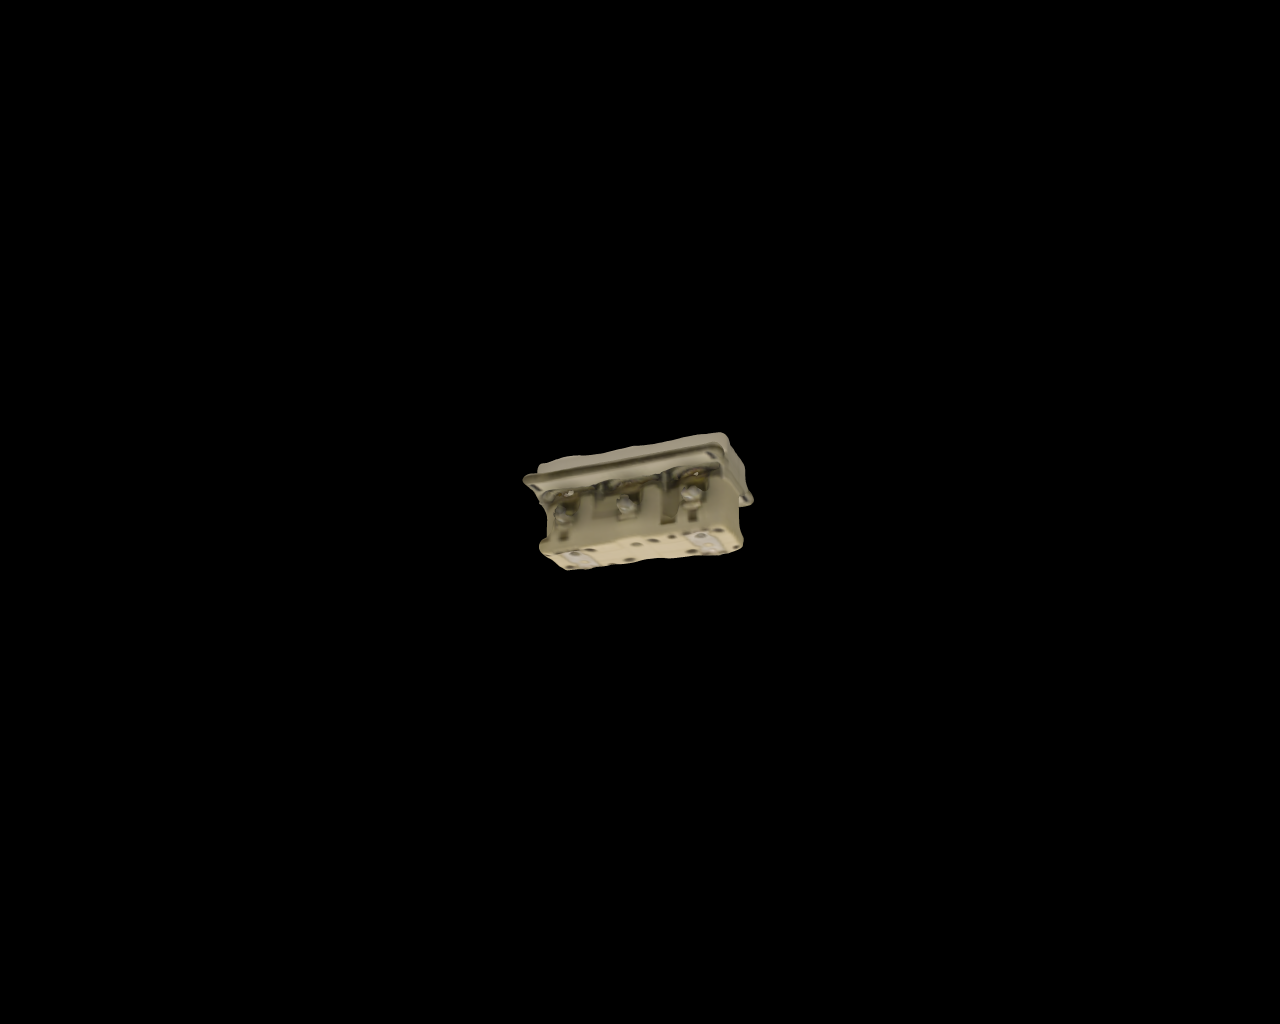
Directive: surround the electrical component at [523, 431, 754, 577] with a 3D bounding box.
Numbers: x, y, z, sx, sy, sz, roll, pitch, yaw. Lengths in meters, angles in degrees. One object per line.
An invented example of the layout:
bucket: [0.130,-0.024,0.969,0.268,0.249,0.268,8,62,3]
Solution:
electrical component: [0.001,-0.003,0.650,0.121,0.063,0.078,-8,-23,18]
